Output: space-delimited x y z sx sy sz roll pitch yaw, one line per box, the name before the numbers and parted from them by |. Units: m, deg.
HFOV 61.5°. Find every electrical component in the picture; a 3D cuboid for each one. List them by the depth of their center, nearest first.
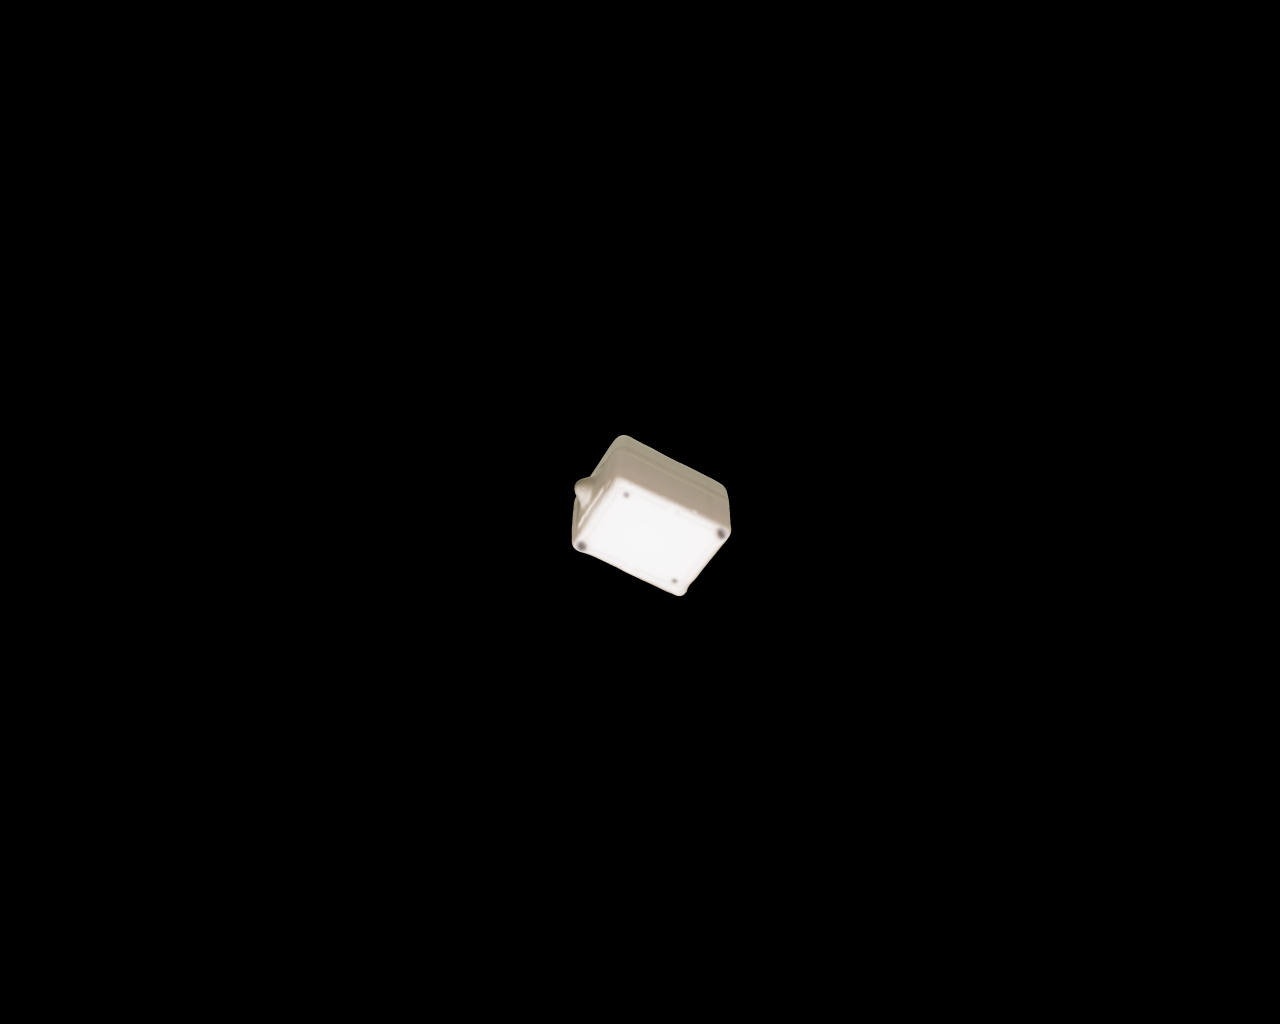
electrical component | 0.001 -0.003 0.650 0.096 0.061 0.061 26 30 -17
